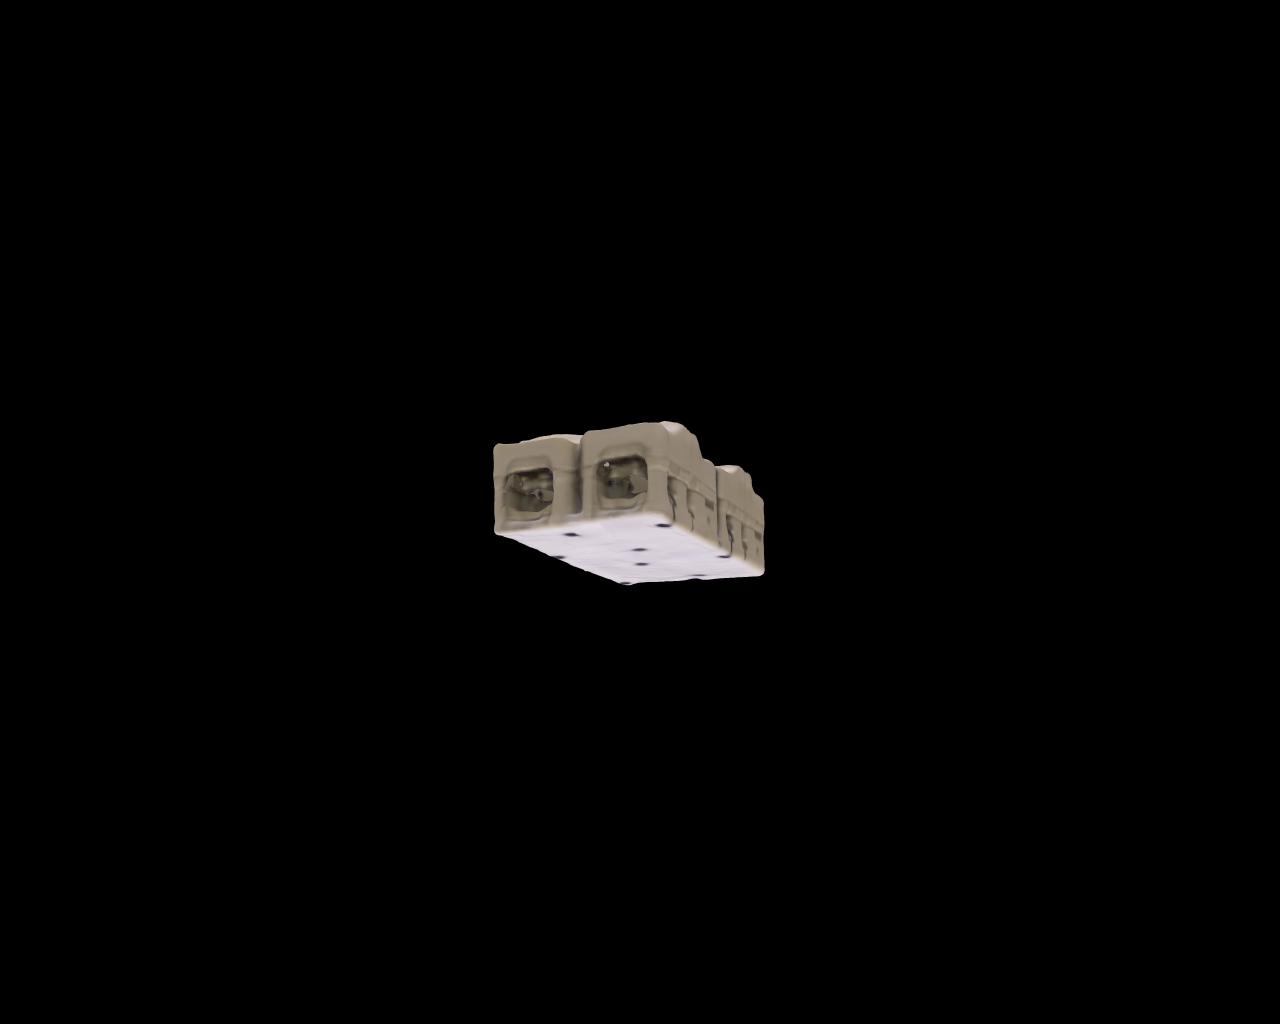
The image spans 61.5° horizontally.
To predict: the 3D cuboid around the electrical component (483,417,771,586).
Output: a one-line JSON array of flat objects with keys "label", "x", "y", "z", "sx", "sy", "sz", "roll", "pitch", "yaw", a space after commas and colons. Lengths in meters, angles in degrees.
[{"label": "electrical component", "x": 0.001, "y": -0.003, "z": 0.650, "sx": 0.105, "sy": 0.060, "sz": 0.186, "roll": -6, "pitch": -15, "yaw": 23}]
